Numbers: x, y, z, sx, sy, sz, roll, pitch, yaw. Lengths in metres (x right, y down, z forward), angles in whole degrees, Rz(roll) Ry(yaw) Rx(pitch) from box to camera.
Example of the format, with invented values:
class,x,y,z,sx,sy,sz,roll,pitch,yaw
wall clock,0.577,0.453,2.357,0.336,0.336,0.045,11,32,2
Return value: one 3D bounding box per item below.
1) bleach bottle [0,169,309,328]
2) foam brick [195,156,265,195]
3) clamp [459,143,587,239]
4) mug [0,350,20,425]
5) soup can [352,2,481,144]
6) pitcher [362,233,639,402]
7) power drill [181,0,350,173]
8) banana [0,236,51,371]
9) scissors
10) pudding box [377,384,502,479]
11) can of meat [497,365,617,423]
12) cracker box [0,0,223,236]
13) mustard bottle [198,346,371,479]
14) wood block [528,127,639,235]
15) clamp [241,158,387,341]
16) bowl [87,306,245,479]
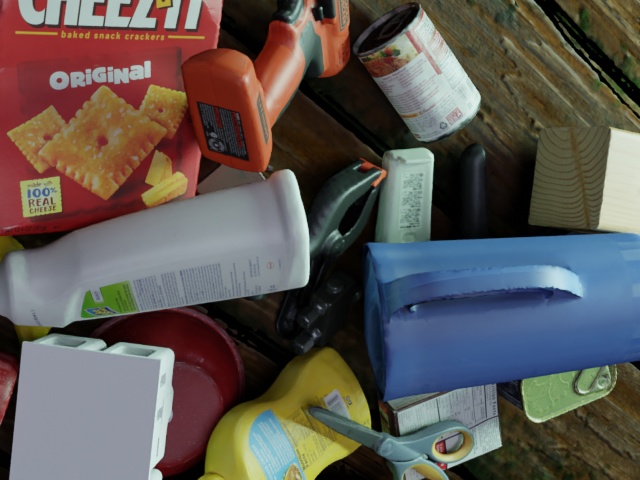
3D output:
class,x,y,z,sx,sy,sz,roll,pitch,yaw
bleach bottle,-0.136,0.016,0.790,0.250,0.068,0.102,-11,150,-7
foam brick,-0.070,-0.035,0.880,0.053,0.051,0.078,-42,114,-11
clamp,0.146,0.024,0.988,0.164,0.036,0.210,35,89,-28
mug,-0.282,0.121,0.811,0.081,0.093,0.117,20,135,-16
soup can,0.084,-0.141,0.908,0.068,0.069,0.102,-43,114,-8
pitcher,0.158,0.055,0.884,0.242,0.149,0.145,-6,116,-3
power drill,-0.031,-0.157,0.789,0.187,0.057,0.184,-58,154,-34
banana,-0.264,0.015,0.812,0.197,0.037,0.069,52,58,-29
scissors,0.073,0.170,0.942,0.096,0.016,0.201,-43,128,-6
pudding box,0.114,0.170,1.005,0.113,0.039,0.090,-18,117,-19
can of meat,0.214,0.121,1.013,0.102,0.084,0.057,-19,109,-17
cracker box,-0.163,-0.113,0.774,0.163,0.072,0.214,-5,120,-31
mustard bottle,-0.040,0.175,0.896,0.191,0.058,0.096,-35,109,-40
wood block,0.304,-0.044,0.986,0.205,0.090,0.091,8,90,-31
clamp,-0.006,0.001,0.898,0.039,0.120,0.171,28,87,20
bowl,-0.132,0.137,0.894,0.161,0.055,0.162,-5,104,-20
